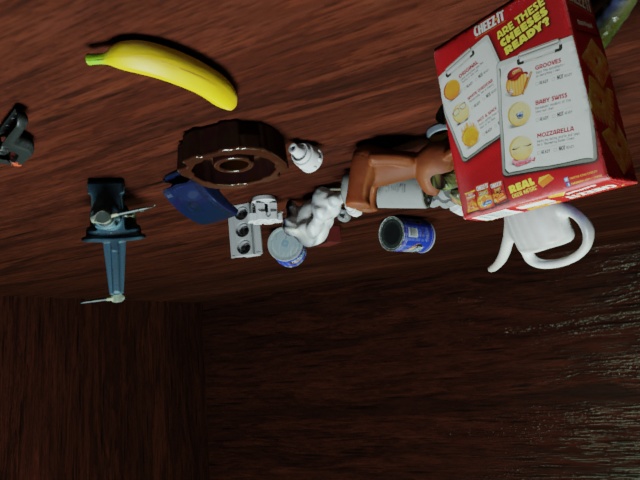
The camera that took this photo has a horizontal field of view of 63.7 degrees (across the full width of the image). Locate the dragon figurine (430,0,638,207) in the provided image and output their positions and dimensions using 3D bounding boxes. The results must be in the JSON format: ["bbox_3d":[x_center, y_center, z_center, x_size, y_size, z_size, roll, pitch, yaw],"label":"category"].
[{"bbox_3d":[0.306,-0.140,0.709,0.242,0.125,0.404,14,151,-27],"label":"dragon figurine"}]

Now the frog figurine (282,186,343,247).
[{"bbox_3d":[0.004,-0.059,1.164,0.158,0.121,0.140,-21,-165,26],"label":"frog figurine"}]

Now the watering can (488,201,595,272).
[{"bbox_3d":[0.514,-0.029,1.295,0.105,0.225,0.344,-18,177,-29],"label":"watering can"}]
